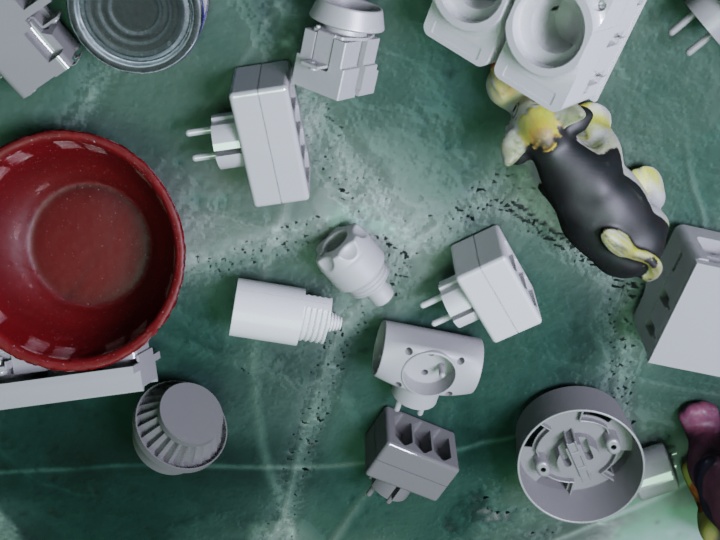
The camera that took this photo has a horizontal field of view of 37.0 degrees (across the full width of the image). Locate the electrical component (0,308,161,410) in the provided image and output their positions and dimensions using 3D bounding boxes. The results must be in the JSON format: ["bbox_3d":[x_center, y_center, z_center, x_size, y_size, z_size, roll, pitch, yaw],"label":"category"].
[{"bbox_3d":[-0.219,0.063,0.796,0.121,0.078,0.063,-8,93,4],"label":"electrical component"}]

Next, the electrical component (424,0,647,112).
[{"bbox_3d":[0.117,-0.196,0.607,0.105,0.060,0.186,37,126,22],"label":"electrical component"}]

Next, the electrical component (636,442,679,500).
[{"bbox_3d":[0.227,0.172,0.891,0.078,0.040,0.040,-21,120,12],"label":"electrical component"}]

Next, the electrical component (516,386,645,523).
[{"bbox_3d":[0.173,0.144,0.859,0.099,0.064,0.099,-1,123,-1],"label":"electrical component"}]

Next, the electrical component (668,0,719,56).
[{"bbox_3d":[0.228,-0.165,0.670,0.074,0.052,0.138,-40,115,21],"label":"electrical component"}]

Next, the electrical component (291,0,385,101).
[{"bbox_3d":[-0.012,-0.142,0.680,0.048,0.066,0.055,25,117,25],"label":"electrical component"}]

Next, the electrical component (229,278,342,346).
[{"bbox_3d":[-0.054,0.033,0.797,0.081,0.043,0.043,9,122,-7],"label":"electrical component"}]

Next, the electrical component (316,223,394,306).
[{"bbox_3d":[0.000,0.000,0.777,0.043,0.043,0.062,-31,119,17],"label":"electrical component"}]

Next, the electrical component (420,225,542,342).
[{"bbox_3d":[0.082,0.018,0.787,0.077,0.047,0.065,-25,119,14],"label":"electrical component"}]

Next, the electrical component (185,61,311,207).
[{"bbox_3d":[-0.077,-0.088,0.717,0.076,0.047,0.083,-8,122,4],"label":"electrical component"}]

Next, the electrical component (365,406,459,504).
[{"bbox_3d":[0.032,0.162,0.878,0.066,0.047,0.076,24,119,-15],"label":"electrical component"}]

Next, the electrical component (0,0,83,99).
[{"bbox_3d":[-0.215,-0.147,0.680,0.081,0.042,0.063,-29,122,17],"label":"electrical component"}]

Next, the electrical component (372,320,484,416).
[{"bbox_3d":[0.047,0.081,0.828,0.077,0.044,0.079,11,122,-8],"label":"electrical component"}]

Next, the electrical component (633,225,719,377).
[{"bbox_3d":[0.290,0.029,0.789,0.150,0.061,0.089,12,121,-8],"label":"electrical component"}]
